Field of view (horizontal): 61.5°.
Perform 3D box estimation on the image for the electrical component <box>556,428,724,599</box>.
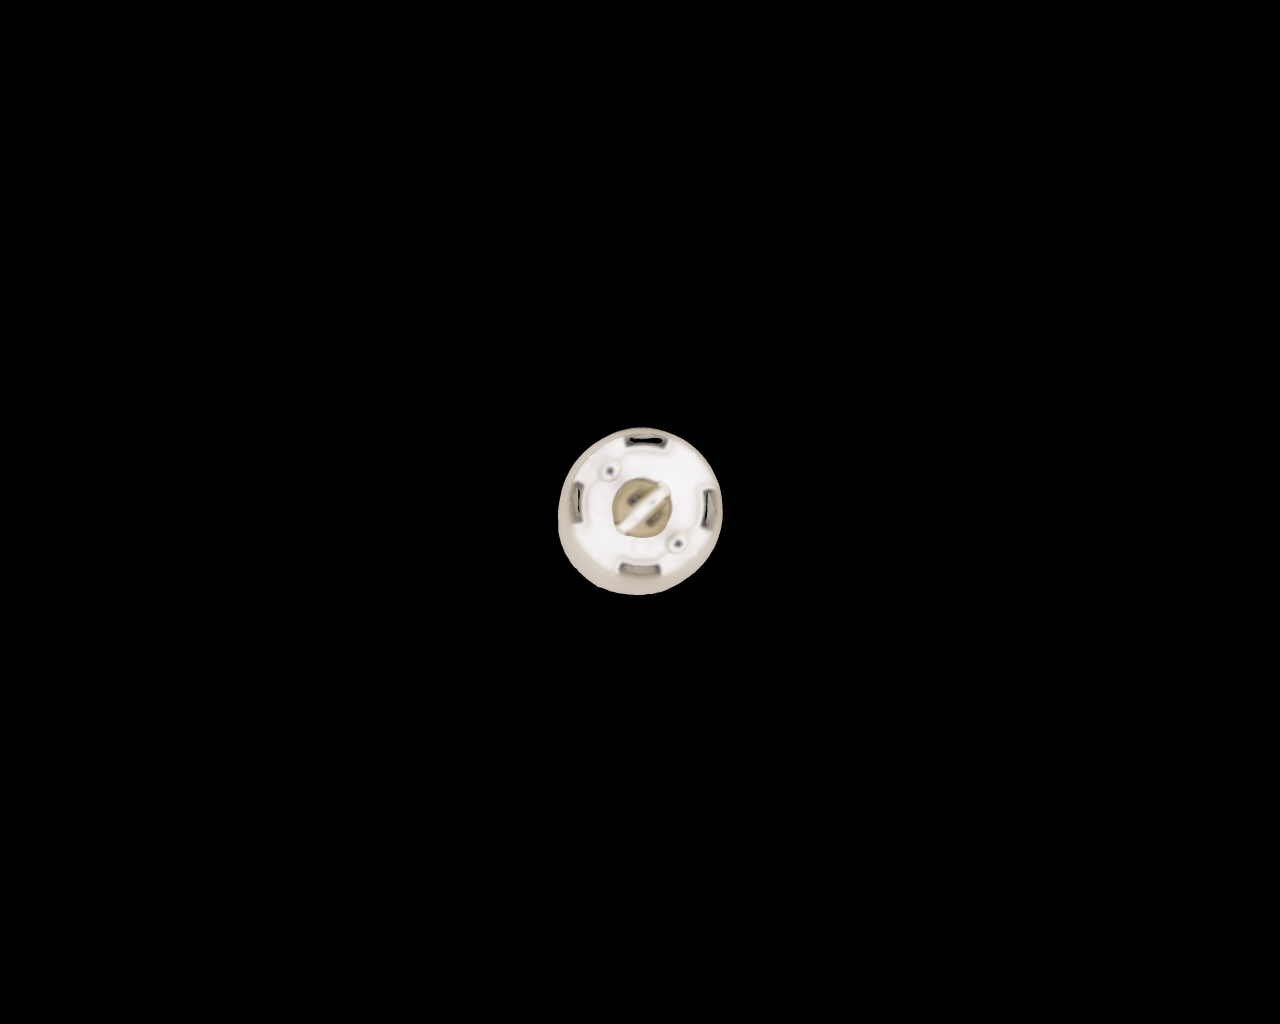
[{"bbox_3d":[0.001,-0.003,0.650,0.099,0.099,0.064,0,12,0],"label":"electrical component"}]
